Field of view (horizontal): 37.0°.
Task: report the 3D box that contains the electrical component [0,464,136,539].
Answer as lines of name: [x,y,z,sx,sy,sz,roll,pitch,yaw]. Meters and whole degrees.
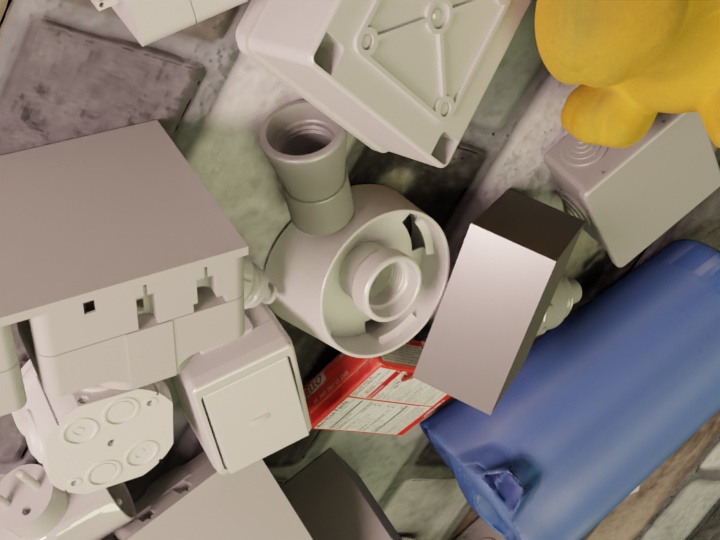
electrical component: [-0.177,0.132,0.595,0.077,0.044,0.079,-31,142,-3]

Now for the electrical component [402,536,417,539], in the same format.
electrical component: [0.032,0.249,0.850,0.078,0.058,0.057,8,124,-41]

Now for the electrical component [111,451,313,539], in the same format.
electrical component: [-0.120,0.197,0.632,0.186,0.060,0.105,-35,104,-23]

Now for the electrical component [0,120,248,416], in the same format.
electrical component: [-0.154,0.008,0.457,0.186,0.105,0.060,-17,135,-23]

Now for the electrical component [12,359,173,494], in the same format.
electrical component: [-0.140,0.074,0.570,0.080,0.051,0.080,-20,136,-21]

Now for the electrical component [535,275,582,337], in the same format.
electrical component: [0.122,0.019,0.719,0.062,0.048,0.048,-11,133,-38]

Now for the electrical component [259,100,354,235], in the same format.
electrical component: [-0.024,-0.049,0.552,0.044,0.044,0.065,-28,143,-13]

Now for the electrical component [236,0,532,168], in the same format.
electrical component: [0.016,-0.118,0.482,0.109,0.056,0.108,31,85,-47]

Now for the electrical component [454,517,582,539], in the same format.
electrical component: [0.137,0.237,0.921,0.100,0.048,0.100,-43,139,5]

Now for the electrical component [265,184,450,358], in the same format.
electrical component: [0.000,0.000,0.614,0.099,0.064,0.099,-18,123,-31]

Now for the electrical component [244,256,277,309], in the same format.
electrical component: [-0.075,0.003,0.561,0.078,0.040,0.040,21,112,-46]

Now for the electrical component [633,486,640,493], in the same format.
electrical component: [0.206,0.185,0.929,0.055,0.045,0.045,-29,138,-11]

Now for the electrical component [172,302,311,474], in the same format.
electrical component: [-0.069,0.061,0.602,0.062,0.061,0.096,-25,137,-16]

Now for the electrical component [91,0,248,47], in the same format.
electrical component: [-0.087,-0.140,0.415,0.056,0.050,0.089,-27,138,-14]

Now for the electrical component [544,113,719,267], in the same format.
electrical component: [0.171,-0.063,0.675,0.100,0.048,0.099,-40,139,1]
